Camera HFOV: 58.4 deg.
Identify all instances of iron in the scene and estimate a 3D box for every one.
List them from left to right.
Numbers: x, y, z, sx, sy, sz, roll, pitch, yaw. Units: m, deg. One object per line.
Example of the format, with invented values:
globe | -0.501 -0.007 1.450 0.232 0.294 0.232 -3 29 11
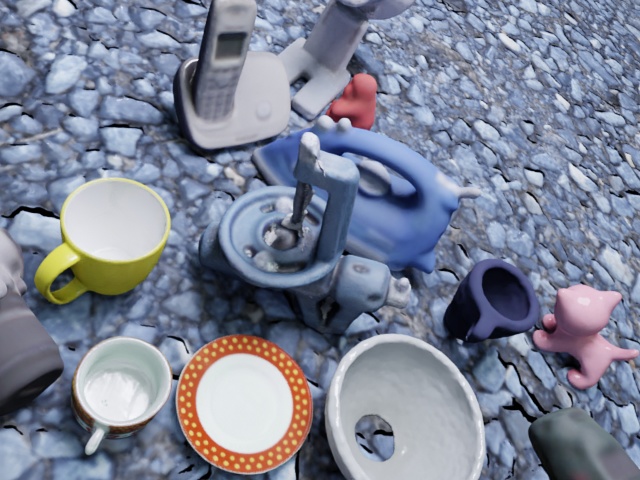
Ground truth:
iron | 0.053 -0.074 0.669 0.258 0.141 0.119 30 50 -7

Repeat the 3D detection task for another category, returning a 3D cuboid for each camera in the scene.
camera | -0.272 0.069 0.429 0.137 0.100 0.143 48 50 8

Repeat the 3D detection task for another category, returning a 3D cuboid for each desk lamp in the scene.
desk lamp | 0.039 -0.301 0.766 0.118 0.213 0.203 36 50 -1

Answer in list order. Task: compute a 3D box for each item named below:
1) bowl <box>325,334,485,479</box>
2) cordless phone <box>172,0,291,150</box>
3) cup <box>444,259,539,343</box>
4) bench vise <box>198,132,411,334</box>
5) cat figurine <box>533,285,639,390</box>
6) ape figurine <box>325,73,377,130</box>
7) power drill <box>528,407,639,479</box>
bowl | 0.070 0.181 0.552 0.168 0.074 0.167 14 54 -19
cordless phone | -0.084 -0.195 0.649 0.148 0.185 0.094 -22 71 -36
cup | 0.183 0.089 0.659 0.091 0.094 0.118 42 50 3
bench vise | 0.005 -0.008 0.549 0.208 0.219 0.121 11 55 -21
cat figurine | 0.331 0.109 0.709 0.128 0.117 0.067 46 50 7
ape figurine | 0.048 -0.187 0.775 0.078 0.092 0.076 -24 72 -37
power drill | 0.224 0.270 0.486 0.076 0.208 0.229 -8 63 -31
